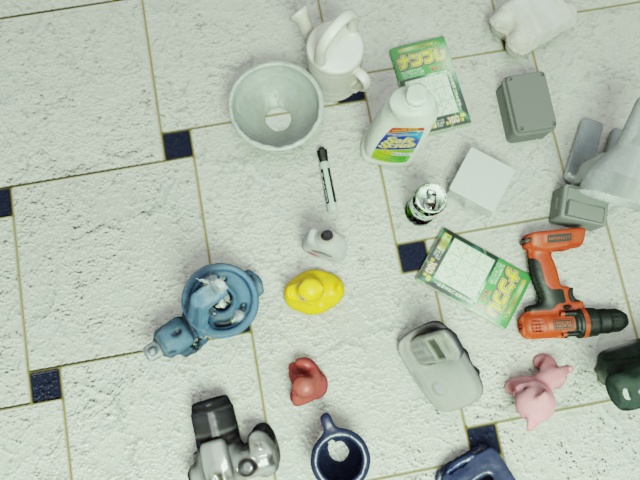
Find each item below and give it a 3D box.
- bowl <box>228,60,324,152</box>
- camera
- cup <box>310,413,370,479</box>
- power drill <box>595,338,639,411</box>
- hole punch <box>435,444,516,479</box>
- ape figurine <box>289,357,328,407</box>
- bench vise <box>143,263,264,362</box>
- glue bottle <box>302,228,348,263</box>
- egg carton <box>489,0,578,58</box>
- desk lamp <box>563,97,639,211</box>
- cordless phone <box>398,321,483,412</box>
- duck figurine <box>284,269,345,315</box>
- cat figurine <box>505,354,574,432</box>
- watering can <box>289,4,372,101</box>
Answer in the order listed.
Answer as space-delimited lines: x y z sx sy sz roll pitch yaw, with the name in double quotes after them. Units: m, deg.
-0.075 -0.227 1.016 0.167 0.075 0.167 0 80 -1 "bowl"
-0.146 0.318 0.910 0.143 0.101 0.137 -14 81 -3 "camera"
0.026 0.330 0.914 0.091 0.095 0.118 -21 81 -4 "cup"
0.536 0.198 0.888 0.229 0.208 0.075 -20 81 -4 "power drill"
0.253 0.393 0.910 0.109 0.091 0.101 -30 82 -6 "hole punch"
-0.024 0.234 0.931 0.076 0.092 0.078 27 81 4 "ape figurine"
-0.177 0.122 0.882 0.121 0.220 0.207 34 82 5 "bench vise"
0.009 0.003 0.929 0.078 0.173 0.037 15 80 2 "glue bottle"
0.393 -0.409 1.058 0.150 0.069 0.107 -32 82 -6 "egg carton"
0.489 -0.133 0.940 0.118 0.213 0.203 19 81 2 "desk lamp"
0.199 0.198 0.894 0.094 0.185 0.147 -35 82 -6 "cordless phone"
-0.010 0.085 0.959 0.104 0.086 0.077 -7 81 -2 "duck figurine"
0.357 0.244 0.923 0.128 0.118 0.067 -40 83 -7 "cat figurine"
0.019 -0.325 0.973 0.173 0.194 0.101 23 81 3 "watering can"
